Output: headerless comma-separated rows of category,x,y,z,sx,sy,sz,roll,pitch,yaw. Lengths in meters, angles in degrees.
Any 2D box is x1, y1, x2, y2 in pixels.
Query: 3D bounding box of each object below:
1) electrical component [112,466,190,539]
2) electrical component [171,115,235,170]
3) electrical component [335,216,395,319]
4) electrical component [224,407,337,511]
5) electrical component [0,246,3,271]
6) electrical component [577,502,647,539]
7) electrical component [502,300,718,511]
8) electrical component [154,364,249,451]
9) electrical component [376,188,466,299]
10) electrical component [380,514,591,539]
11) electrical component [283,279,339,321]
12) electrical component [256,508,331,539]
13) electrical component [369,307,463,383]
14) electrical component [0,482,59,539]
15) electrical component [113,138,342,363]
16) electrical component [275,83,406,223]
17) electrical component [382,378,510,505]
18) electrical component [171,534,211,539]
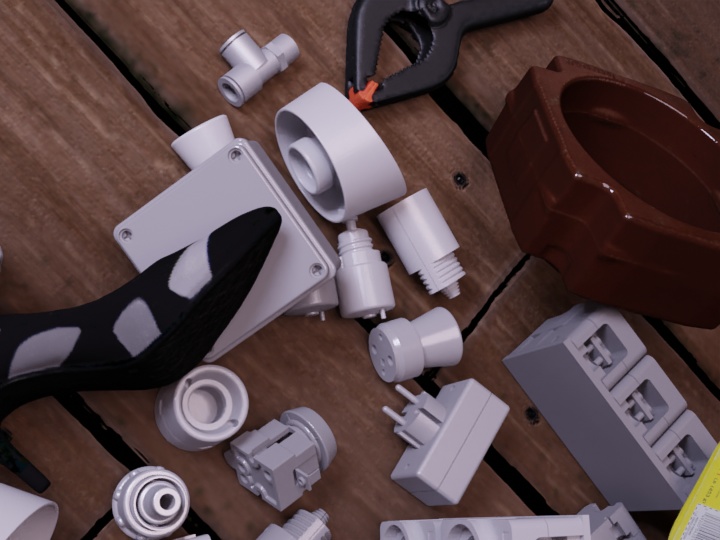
electrical component,-0.128,0.147,0.678,0.048,0.062,0.048,5,76,-21
electrical component,-0.098,-0.070,0.756,0.044,0.044,0.065,-32,95,-26
electrical component,0.000,0.000,0.779,0.040,0.040,0.078,-7,80,-24
electrical component,-0.049,0.124,0.721,0.055,0.066,0.048,-32,129,-34
electrical component,-0.272,-0.002,0.629,0.109,0.109,0.056,-13,80,-25
electrical component,0.167,0.221,0.789,0.089,0.050,0.055,-35,92,-25
electrical component,0.192,0.102,0.806,0.062,0.089,0.150,-39,94,-26
electrical component,-0.104,0.090,0.710,0.055,0.047,0.055,5,75,-21
electrical component,0.051,-0.015,0.802,0.043,0.043,0.081,-30,90,-26
electrical component,0.070,0.210,0.676,0.060,0.186,0.105,3,76,-22
electrical component,-0.040,-0.002,0.763,0.040,0.040,0.078,-6,80,-24
electrical component,-0.050,0.190,0.710,0.043,0.043,0.081,48,65,-5
electrical component,0.040,0.055,0.780,0.055,0.045,0.045,-14,83,-25
electrical component,-0.222,0.168,0.617,0.064,0.099,0.099,28,68,-7
electrical component,-0.086,-0.014,0.713,0.109,0.056,0.108,-35,92,9
electrical component,-0.014,-0.084,0.765,0.064,0.099,0.099,-31,90,-19
electrical component,0.050,0.112,0.768,0.076,0.047,0.083,38,66,-10
electrical component,-0.117,0.216,0.672,0.056,0.050,0.089,-9,81,-24
